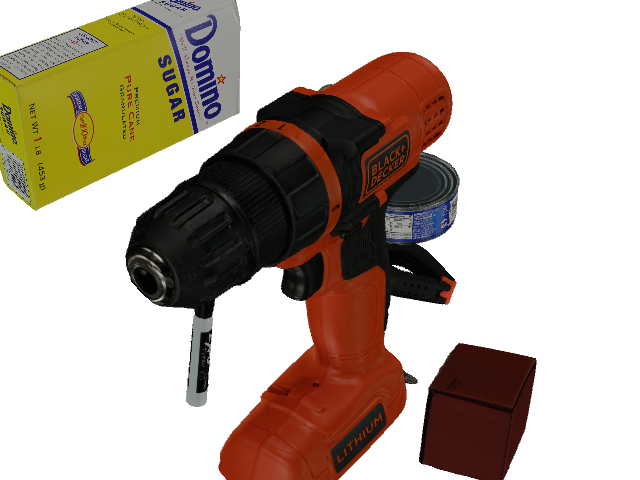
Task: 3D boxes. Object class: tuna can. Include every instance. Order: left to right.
[{"bbox_3d":[0.061,-0.033,0.804,0.086,0.034,0.086,-1,35,0],"label":"tuna can"}]

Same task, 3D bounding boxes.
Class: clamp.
[{"bbox_3d":[0.055,0.019,1.241,0.210,0.036,0.164,31,38,23],"label":"clamp"}]

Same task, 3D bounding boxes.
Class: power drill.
[{"bbox_3d":[-0.008,0.028,0.462,0.057,0.188,0.184,26,41,28],"label":"power drill"}]

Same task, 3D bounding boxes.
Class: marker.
[{"bbox_3d":[-0.106,0.093,0.943,0.020,0.121,0.020,6,27,-3],"label":"marker"}]

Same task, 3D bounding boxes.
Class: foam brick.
[{"bbox_3d":[0.097,0.104,0.656,0.053,0.051,0.078,11,20,19],"label":"foam brick"}]

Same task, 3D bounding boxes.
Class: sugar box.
[{"bbox_3d":[-0.129,-0.098,0.699,0.175,0.093,0.048,-30,49,-33],"label":"sugar box"}]

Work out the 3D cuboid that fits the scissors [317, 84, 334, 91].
[{"bbox_3d":[0.025,-0.059,1.062,0.096,0.202,0.016,-1,-13,3],"label":"scissors"}]
